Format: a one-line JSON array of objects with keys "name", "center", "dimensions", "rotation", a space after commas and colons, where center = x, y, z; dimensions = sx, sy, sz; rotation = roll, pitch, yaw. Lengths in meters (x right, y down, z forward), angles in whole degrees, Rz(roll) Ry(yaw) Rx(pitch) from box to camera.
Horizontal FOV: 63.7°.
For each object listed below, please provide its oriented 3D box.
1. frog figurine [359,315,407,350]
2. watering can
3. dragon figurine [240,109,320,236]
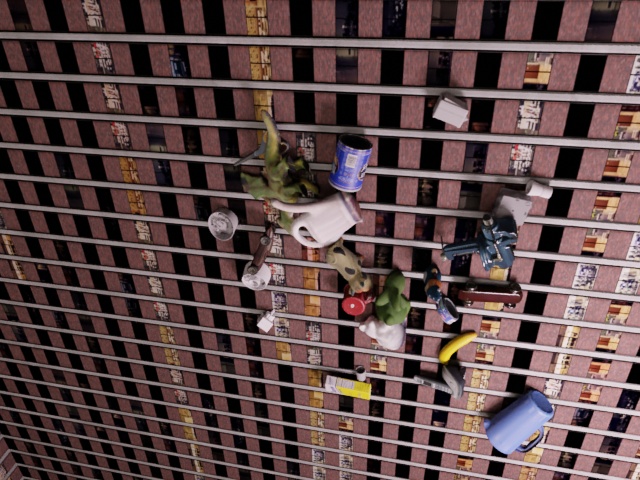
[{"name": "frog figurine", "center": [0.217, 0.317, 1.801], "dimensions": [0.159, 0.126, 0.134], "rotation": [5, 142, -2]}, {"name": "watering can", "center": [0.005, -0.078, 1.547], "dimensions": [0.224, 0.106, 0.342], "rotation": [-31, 148, 7]}, {"name": "dragon figurine", "center": [-0.153, -0.193, 1.601], "dimensions": [0.241, 0.125, 0.404], "rotation": [-16, 115, 31]}]
